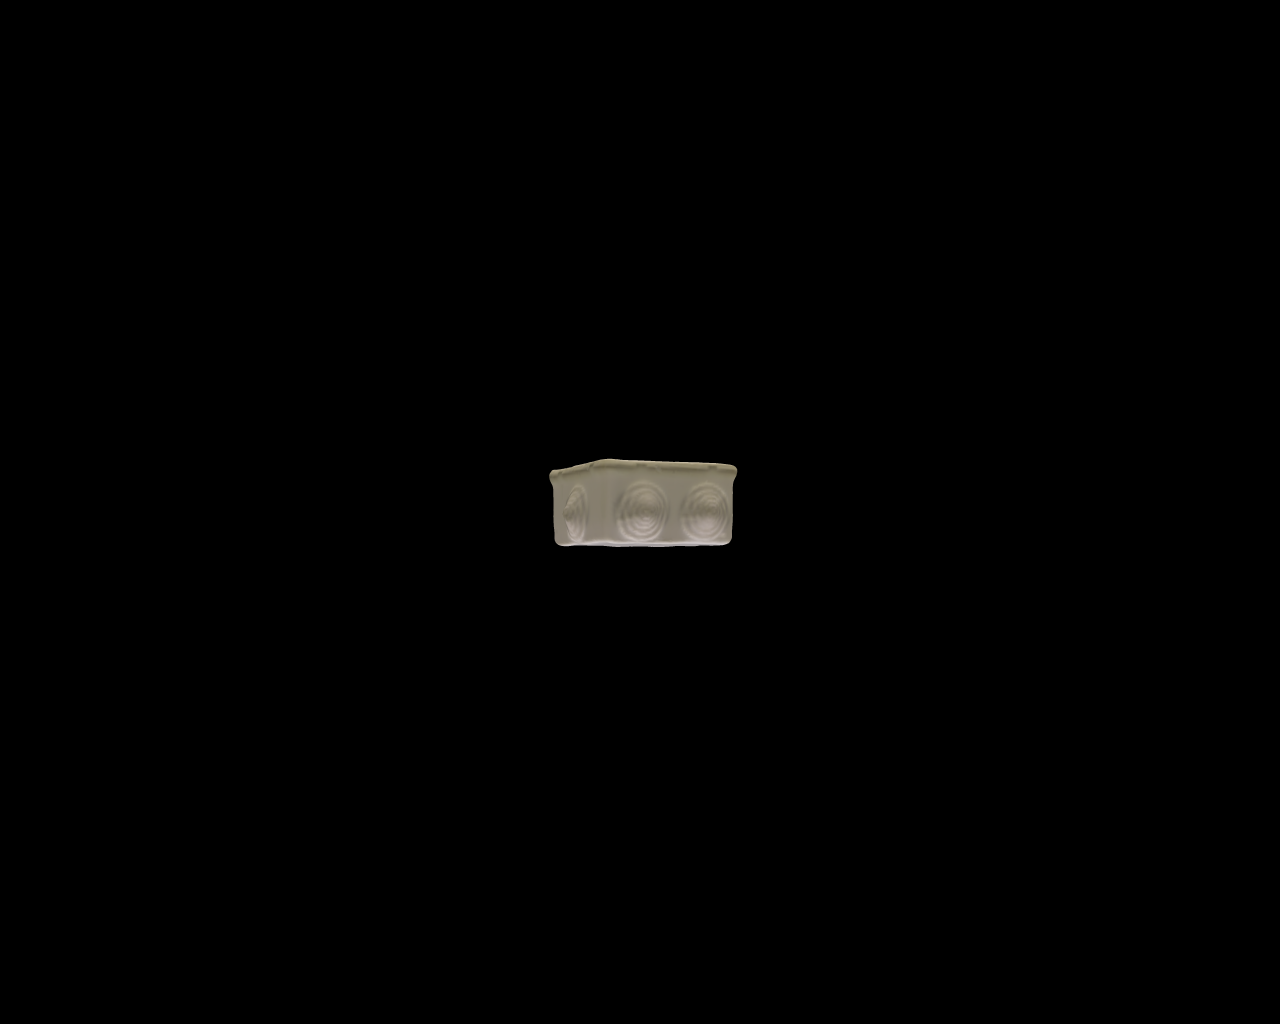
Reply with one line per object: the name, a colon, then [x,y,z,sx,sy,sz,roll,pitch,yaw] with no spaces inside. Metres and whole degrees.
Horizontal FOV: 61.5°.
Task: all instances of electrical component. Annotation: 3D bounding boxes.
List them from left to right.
electrical component: [0.001,-0.003,0.650,0.100,0.048,0.099,2,-3,-27]
